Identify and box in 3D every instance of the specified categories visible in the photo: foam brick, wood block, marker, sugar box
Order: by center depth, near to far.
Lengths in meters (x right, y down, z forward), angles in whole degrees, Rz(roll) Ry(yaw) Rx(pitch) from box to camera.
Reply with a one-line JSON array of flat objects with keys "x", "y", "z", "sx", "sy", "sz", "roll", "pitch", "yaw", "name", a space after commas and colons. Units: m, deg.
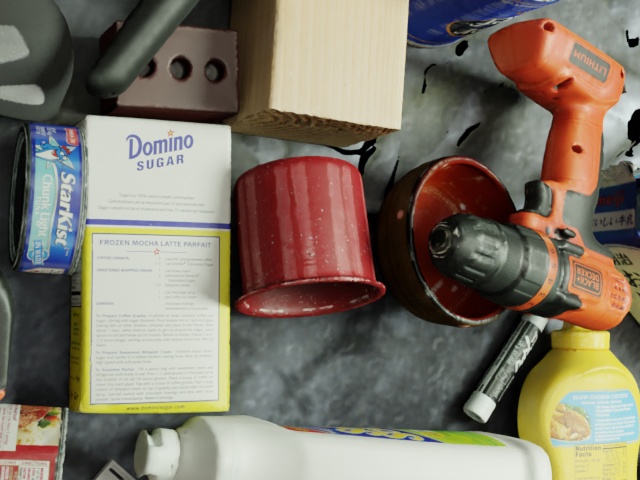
[{"x": -0.103, "y": 0.016, "z": 0.650, "sx": 0.093, "sy": 0.048, "sz": 0.176, "roll": 3, "pitch": 83, "yaw": -23, "name": "sugar box"}, {"x": -0.092, "y": -0.101, "z": 0.655, "sx": 0.078, "sy": 0.051, "sz": 0.053, "roll": 0, "pitch": 89, "yaw": -23, "name": "foam brick"}, {"x": -0.001, "y": -0.170, "z": 0.676, "sx": 0.090, "sy": 0.090, "sz": 0.206, "roll": 6, "pitch": 85, "yaw": -23, "name": "wood block"}, {"x": 0.142, "y": 0.077, "z": 0.766, "sx": 0.020, "sy": 0.020, "sz": 0.121, "roll": 41, "pitch": 73, "yaw": -17, "name": "marker"}]

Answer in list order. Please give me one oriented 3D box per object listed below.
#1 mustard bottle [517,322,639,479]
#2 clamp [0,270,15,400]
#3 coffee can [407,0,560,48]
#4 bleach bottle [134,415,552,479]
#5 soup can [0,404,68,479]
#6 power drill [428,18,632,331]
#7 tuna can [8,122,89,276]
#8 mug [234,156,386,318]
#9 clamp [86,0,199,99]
[{"x": 0.185, "y": 0.140, "z": 0.760, "sx": 0.096, "sy": 0.058, "sz": 0.191, "roll": 2, "pitch": 87, "yaw": -25, "name": "mustard bottle"}, {"x": -0.219, "y": 0.012, "z": 0.600, "sx": 0.120, "sy": 0.039, "sz": 0.171, "roll": -38, "pitch": 108, "yaw": -3, "name": "clamp"}, {"x": 0.101, "y": -0.189, "z": 0.692, "sx": 0.102, "sy": 0.140, "sz": 0.103, "roll": 1, "pitch": 88, "yaw": -23, "name": "coffee can"}, {"x": 0.012, "y": 0.144, "z": 0.662, "sx": 0.250, "sy": 0.103, "sz": 0.068, "roll": 10, "pitch": 84, "yaw": -23, "name": "bleach bottle"}, {"x": -0.193, "y": 0.123, "z": 0.586, "sx": 0.102, "sy": 0.069, "sz": 0.068, "roll": 6, "pitch": 86, "yaw": -14, "name": "soup can"}, {"x": 0.141, "y": -0.043, "z": 0.695, "sx": 0.184, "sy": 0.057, "sz": 0.187, "roll": 20, "pitch": 72, "yaw": -42, "name": "power drill"}, {"x": -0.155, "y": -0.023, "z": 0.606, "sx": 0.033, "sy": 0.086, "sz": 0.086, "roll": 4, "pitch": 86, "yaw": -22, "name": "tuna can"}, {"x": -0.004, "y": 0.001, "z": 0.671, "sx": 0.117, "sy": 0.093, "sz": 0.081, "roll": 21, "pitch": 58, "yaw": -58, "name": "mug"}, {"x": -0.066, "y": -0.193, "z": 0.608, "sx": 0.210, "sy": 0.036, "sz": 0.164, "roll": -27, "pitch": 75, "yaw": 3, "name": "clamp"}]
